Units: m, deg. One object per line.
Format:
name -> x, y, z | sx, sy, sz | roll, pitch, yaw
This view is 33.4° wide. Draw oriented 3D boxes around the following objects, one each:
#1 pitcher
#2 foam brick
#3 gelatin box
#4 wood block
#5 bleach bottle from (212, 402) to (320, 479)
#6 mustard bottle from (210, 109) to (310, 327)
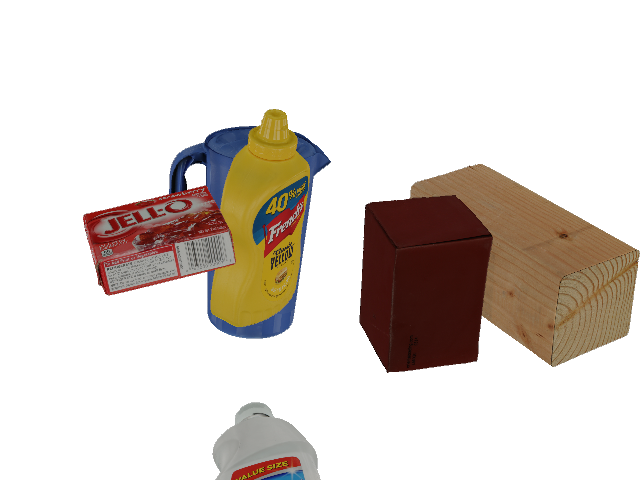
pitcher -> -0.089, -0.009, 1.286 | 0.149, 0.243, 0.144 | 18, 26, 28
foam brick -> 0.053, 0.022, 0.558 | 0.053, 0.078, 0.051 | -5, 31, -14
gelatin box -> -0.108, -0.002, 0.706 | 0.089, 0.030, 0.073 | -14, 29, -12
wood block -> 0.176, 0.015, 0.968 | 0.090, 0.090, 0.206 | -17, 33, -26
bleach bottle -> -0.042, 0.203, 0.729 | 0.102, 0.068, 0.251 | -7, 32, -6
mustard bottle -> -0.048, -0.024, 0.919 | 0.058, 0.192, 0.096 | 27, 37, 26
